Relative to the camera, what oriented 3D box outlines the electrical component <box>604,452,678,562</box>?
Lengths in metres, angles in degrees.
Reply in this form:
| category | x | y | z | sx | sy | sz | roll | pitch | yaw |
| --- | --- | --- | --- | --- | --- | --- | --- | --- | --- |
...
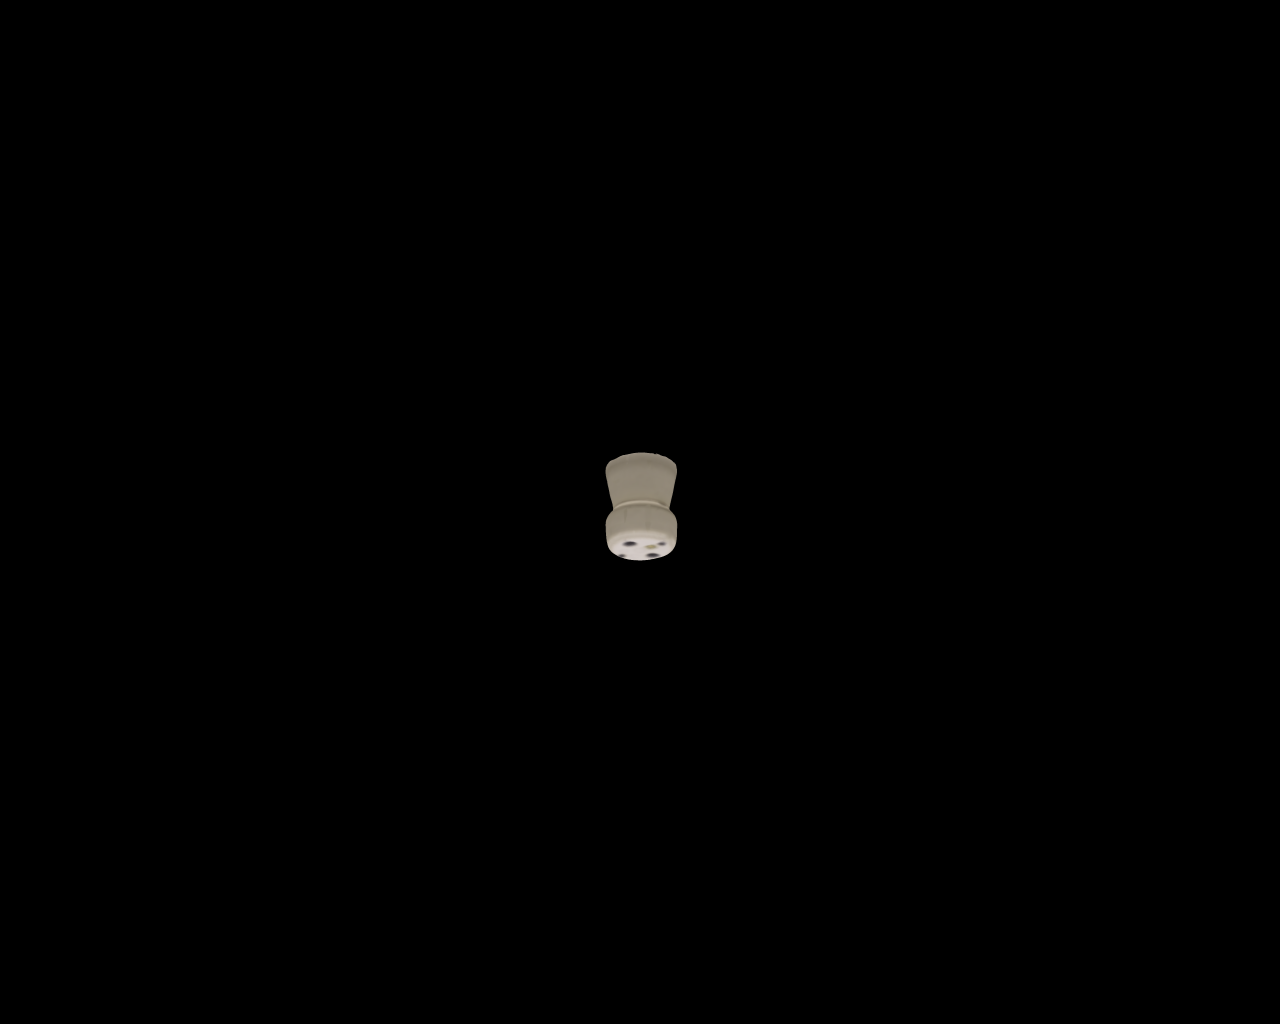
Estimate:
| category | x | y | z | sx | sy | sz | roll | pitch | yaw |
| --- | --- | --- | --- | --- | --- | --- | --- | --- | --- |
| electrical component | 0.001 | -0.003 | 0.650 | 0.045 | 0.055 | 0.044 | 0 | -24 | 0 |
